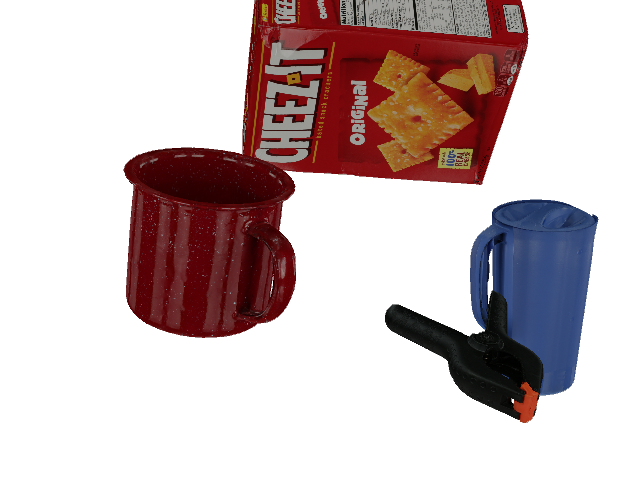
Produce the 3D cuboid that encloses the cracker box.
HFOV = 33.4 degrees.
[{"bbox_3d":[0.047,-0.127,0.882,0.213,0.072,0.164,3,-39,-6],"label":"cracker box"}]

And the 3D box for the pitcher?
[{"bbox_3d":[0.276,0.076,1.394,0.149,0.243,0.144,5,20,16],"label":"pitcher"}]

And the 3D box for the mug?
[{"bbox_3d":[-0.056,0.006,0.587,0.117,0.081,0.093,26,28,37],"label":"mug"}]

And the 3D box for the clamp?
[{"bbox_3d":[0.147,0.094,0.930,0.120,0.039,0.172,-17,37,-24],"label":"clamp"}]
